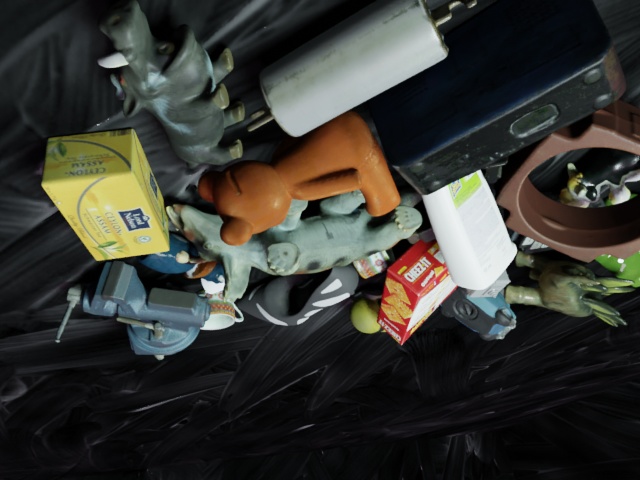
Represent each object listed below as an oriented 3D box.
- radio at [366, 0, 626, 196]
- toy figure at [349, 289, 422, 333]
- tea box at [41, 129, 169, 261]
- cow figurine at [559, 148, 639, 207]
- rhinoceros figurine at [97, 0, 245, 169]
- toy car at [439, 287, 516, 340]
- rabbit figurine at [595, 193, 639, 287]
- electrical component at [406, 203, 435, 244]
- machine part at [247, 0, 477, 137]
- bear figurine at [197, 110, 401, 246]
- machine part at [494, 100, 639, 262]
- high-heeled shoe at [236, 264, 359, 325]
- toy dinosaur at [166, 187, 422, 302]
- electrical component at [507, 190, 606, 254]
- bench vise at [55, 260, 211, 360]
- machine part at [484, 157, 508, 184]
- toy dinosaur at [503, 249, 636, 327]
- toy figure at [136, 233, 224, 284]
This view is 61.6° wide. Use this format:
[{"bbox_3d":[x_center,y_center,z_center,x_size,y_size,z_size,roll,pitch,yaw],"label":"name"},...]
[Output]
[{"bbox_3d":[0.166,-0.149,0.535,0.230,0.131,0.073,-28,143,27],"label":"radio"},{"bbox_3d":[0.139,0.149,1.084,0.180,0.089,0.082,19,133,-37],"label":"toy figure"},{"bbox_3d":[-0.245,-0.047,0.638,0.098,0.068,0.169,-8,149,-4],"label":"tea box"},{"bbox_3d":[0.416,-0.100,0.769,0.167,0.068,0.098,-34,138,28],"label":"cow figurine"},{"bbox_3d":[-0.137,-0.144,0.513,0.112,0.073,0.190,-4,153,9],"label":"rhinoceros figurine"},{"bbox_3d":[0.316,0.115,1.064,0.103,0.162,0.109,-45,162,-37],"label":"toy car"},{"bbox_3d":[0.548,-0.026,0.930,0.159,0.121,0.170,23,118,-35],"label":"rabbit figurine"},{"bbox_3d":[0.168,-0.034,0.792,0.102,0.078,0.045,-22,134,32],"label":"electrical component"},{"bbox_3d":[0.030,-0.169,0.513,0.243,0.079,0.079,-25,147,21],"label":"machine part"},{"bbox_3d":[-0.024,-0.057,0.602,0.196,0.120,0.131,-35,144,-3],"label":"bear figurine"},{"bbox_3d":[0.349,-0.076,0.692,0.201,0.087,0.201,24,141,0],"label":"machine part"},{"bbox_3d":[-0.051,0.084,0.884,0.249,0.086,0.145,-12,158,17],"label":"high-heeled shoe"},{"bbox_3d":[0.002,-0.008,0.752,0.405,0.131,0.192,-8,168,-23],"label":"toy dinosaur"},{"bbox_3d":[0.382,-0.031,0.888,0.134,0.058,0.114,-7,148,-6],"label":"electrical component"},{"bbox_3d":[-0.296,0.136,0.890,0.224,0.129,0.240,-1,144,-14],"label":"bench vise"},{"bbox_3d":[0.211,-0.137,0.642,0.039,0.084,0.138,11,145,25],"label":"machine part"},{"bbox_3d":[0.438,0.083,0.947,0.199,0.105,0.471,12,179,33],"label":"toy dinosaur"},{"bbox_3d":[-0.195,0.030,0.795,0.154,0.064,0.057,23,105,-49],"label":"toy figure"}]
